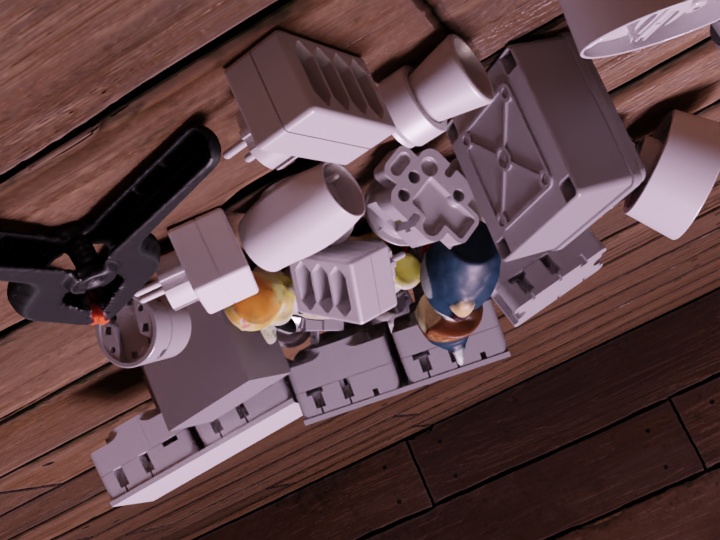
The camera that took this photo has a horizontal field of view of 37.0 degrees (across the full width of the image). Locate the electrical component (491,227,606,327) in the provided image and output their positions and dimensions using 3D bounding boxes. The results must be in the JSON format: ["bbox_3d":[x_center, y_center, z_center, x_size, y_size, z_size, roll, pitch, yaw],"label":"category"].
[{"bbox_3d":[0.145,-0.006,0.873,0.089,0.055,0.050,-34,159,-6],"label":"electrical component"}]

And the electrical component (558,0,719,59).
[{"bbox_3d":[0.160,-0.150,0.585,0.099,0.064,0.099,-23,166,-6],"label":"electrical component"}]

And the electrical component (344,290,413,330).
[{"bbox_3d":[0.021,0.034,1.065,0.083,0.047,0.076,-13,162,-39],"label":"electrical component"}]

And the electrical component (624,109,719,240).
[{"bbox_3d":[0.266,-0.087,0.932,0.108,0.060,0.108,23,90,-87],"label":"electrical component"}]

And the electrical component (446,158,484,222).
[{"bbox_3d":[0.100,-0.061,0.836,0.079,0.044,0.077,-48,153,-24],"label":"electrical component"}]

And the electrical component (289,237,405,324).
[{"bbox_3d":[0.000,0.000,0.774,0.066,0.047,0.077,8,-154,44],"label":"electrical component"}]

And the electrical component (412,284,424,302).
[{"bbox_3d":[0.083,0.035,1.070,0.048,0.099,0.099,-13,167,6],"label":"electrical component"}]

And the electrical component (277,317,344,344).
[{"bbox_3d":[-0.048,0.031,0.924,0.055,0.066,0.048,1,176,-33],"label":"electrical component"}]

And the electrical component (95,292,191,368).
[{"bbox_3d":[-0.157,0.042,0.789,0.055,0.055,0.047,-30,168,23],"label":"electrical component"}]

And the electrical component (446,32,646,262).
[{"bbox_3d":[0.115,-0.076,0.690,0.056,0.108,0.108,-15,163,-25],"label":"electrical component"}]

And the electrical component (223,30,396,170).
[{"bbox_3d":[-0.038,-0.077,0.559,0.076,0.047,0.083,-32,164,26],"label":"electrical component"}]

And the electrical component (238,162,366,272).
[{"bbox_3d":[-0.030,-0.036,0.731,0.077,0.044,0.079,-32,164,28],"label":"electrical component"}]

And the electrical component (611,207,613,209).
[{"bbox_3d":[0.171,-0.077,0.843,0.066,0.076,0.047,-25,166,2],"label":"electrical component"}]

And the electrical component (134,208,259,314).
[{"bbox_3d":[-0.115,0.003,0.723,0.077,0.047,0.065,-25,166,-6],"label":"electrical component"}]

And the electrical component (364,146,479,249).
[{"bbox_3d":[0.038,-0.048,0.753,0.058,0.078,0.057,-53,-165,-20],"label":"electrical component"}]

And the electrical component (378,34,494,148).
[{"bbox_3d":[0.041,-0.100,0.611,0.055,0.045,0.045,-30,165,25],"label":"electrical component"}]

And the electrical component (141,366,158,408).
[{"bbox_3d":[-0.168,0.100,1.010,0.064,0.042,0.081,-22,167,-16],"label":"electrical component"}]

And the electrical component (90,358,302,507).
[{"bbox_3d":[-0.143,0.144,0.994,0.186,0.060,0.105,-30,168,3],"label":"electrical component"}]

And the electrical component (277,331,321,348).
[{"bbox_3d":[-0.061,0.046,0.981,0.066,0.048,0.055,-26,174,9],"label":"electrical component"}]

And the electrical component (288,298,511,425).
[{"bbox_3d":[0.033,0.071,0.968,0.186,0.060,0.105,-19,-176,5],"label":"electrical component"}]
